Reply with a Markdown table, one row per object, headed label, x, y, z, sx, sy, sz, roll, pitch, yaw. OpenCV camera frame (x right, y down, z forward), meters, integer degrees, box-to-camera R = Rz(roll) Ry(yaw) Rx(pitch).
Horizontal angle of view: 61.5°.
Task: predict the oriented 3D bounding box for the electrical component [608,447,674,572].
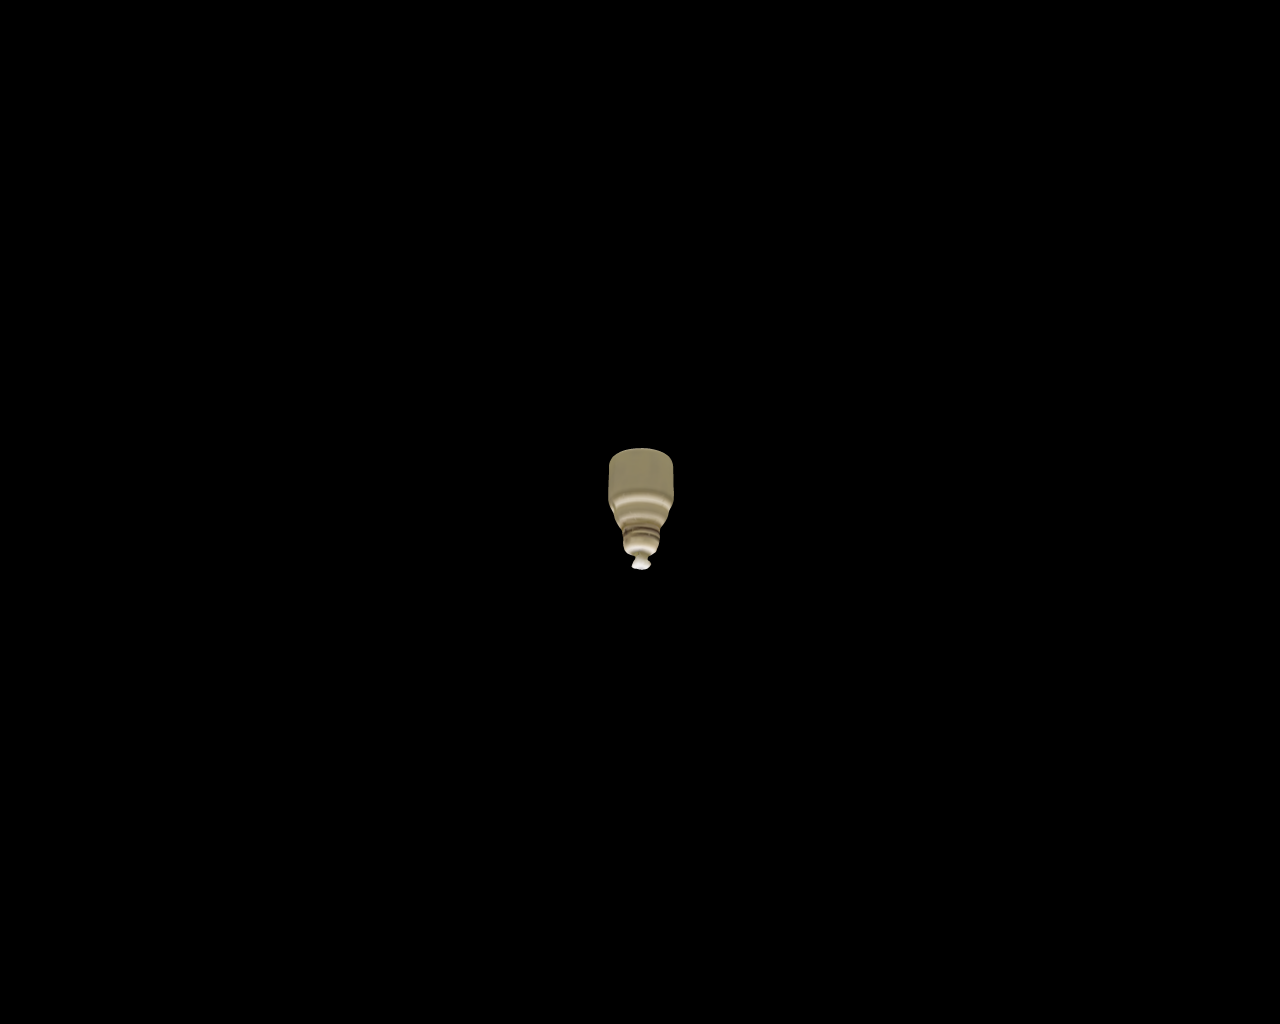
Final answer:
| label | x | y | z | sx | sy | sz | roll | pitch | yaw |
| --- | --- | --- | --- | --- | --- | --- | --- | --- | --- |
| electrical component | 0.001 | -0.003 | 0.650 | 0.040 | 0.078 | 0.040 | 0 | -23 | 0 |
